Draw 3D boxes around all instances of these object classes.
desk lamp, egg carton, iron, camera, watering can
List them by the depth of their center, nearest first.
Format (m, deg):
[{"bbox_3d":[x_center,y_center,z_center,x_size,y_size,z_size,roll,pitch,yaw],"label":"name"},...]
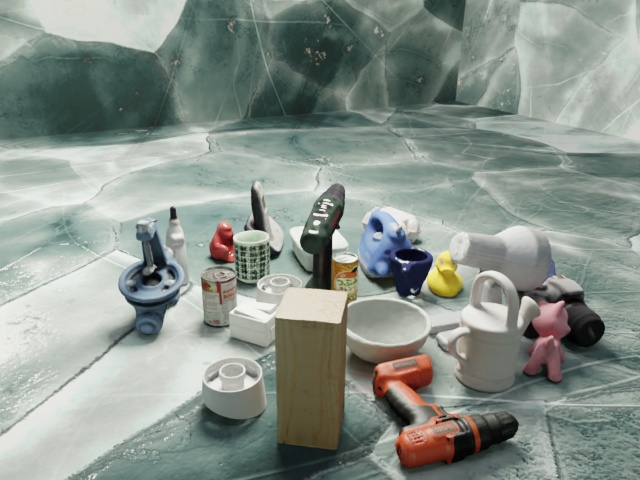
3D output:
[{"bbox_3d":[0.284,0.139,0.941,0.100,0.194,0.173,19,29,37],"label":"watering can"},{"bbox_3d":[0.308,0.080,1.058,0.204,0.214,0.117,-7,24,-19],"label":"desk lamp"},{"bbox_3d":[0.455,0.135,1.079,0.143,0.101,0.136,-4,23,-13],"label":"camera"},{"bbox_3d":[0.148,-0.008,1.356,0.119,0.141,0.257,-5,23,-13],"label":"iron"},{"bbox_3d":[0.190,-0.037,1.519,0.107,0.069,0.149,-17,29,-37],"label":"egg carton"}]

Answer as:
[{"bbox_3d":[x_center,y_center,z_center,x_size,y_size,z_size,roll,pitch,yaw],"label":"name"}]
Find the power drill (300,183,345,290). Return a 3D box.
[{"bbox_3d":[0.011,0.004,1.233,0.075,0.208,0.230,6,23,12],"label":"power drill"}]

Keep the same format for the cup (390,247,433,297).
[{"bbox_3d":[0.189,0.078,1.213,0.091,0.095,0.118,8,24,16],"label":"cup"}]

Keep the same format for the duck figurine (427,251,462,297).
[{"bbox_3d":[0.276,0.065,1.257,0.077,0.086,0.104,4,23,7],"label":"duck figurine"}]

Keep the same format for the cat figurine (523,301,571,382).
[{"bbox_3d":[0.397,0.161,0.991,0.067,0.118,0.128,10,24,21],"label":"cat figurine"}]

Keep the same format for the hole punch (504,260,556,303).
[{"bbox_3d":[0.445,0.086,1.209,0.108,0.091,0.101,4,23,7],"label":"hole punch"}]

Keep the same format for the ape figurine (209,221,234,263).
[{"bbox_3d":[-0.231,0.000,1.384,0.076,0.092,0.078,14,26,28],"label":"ape figurine"}]

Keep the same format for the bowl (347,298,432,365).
[{"bbox_3d":[0.111,0.171,1.012,0.167,0.075,0.167,1,23,0],"label":"bowl"}]

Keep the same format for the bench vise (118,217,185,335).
[{"bbox_3d":[-0.330,0.045,1.105,0.122,0.220,0.206,-8,24,-19],"label":"bench vise"}]

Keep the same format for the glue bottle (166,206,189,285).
[{"bbox_3d":[-0.315,0.009,1.254,0.037,0.173,0.078,-12,26,-27],"label":"glue bottle"}]

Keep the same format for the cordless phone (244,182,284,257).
[{"bbox_3d":[-0.139,-0.064,1.420,0.094,0.185,0.147,1,23,-1],"label":"cordless phone"}]
